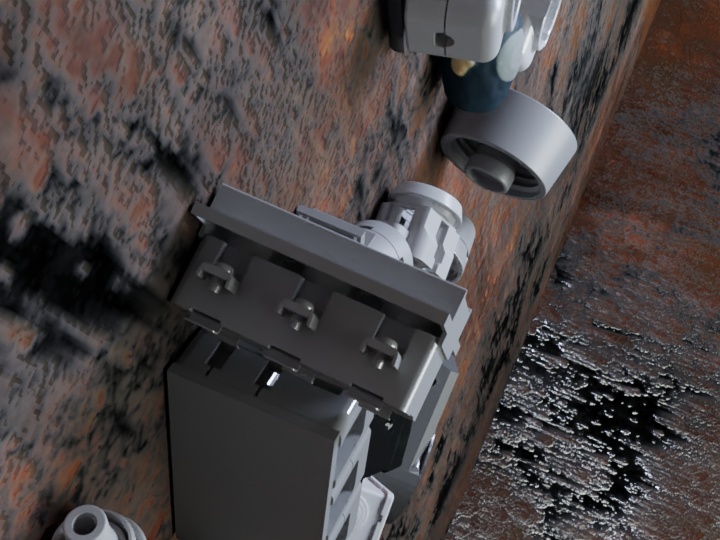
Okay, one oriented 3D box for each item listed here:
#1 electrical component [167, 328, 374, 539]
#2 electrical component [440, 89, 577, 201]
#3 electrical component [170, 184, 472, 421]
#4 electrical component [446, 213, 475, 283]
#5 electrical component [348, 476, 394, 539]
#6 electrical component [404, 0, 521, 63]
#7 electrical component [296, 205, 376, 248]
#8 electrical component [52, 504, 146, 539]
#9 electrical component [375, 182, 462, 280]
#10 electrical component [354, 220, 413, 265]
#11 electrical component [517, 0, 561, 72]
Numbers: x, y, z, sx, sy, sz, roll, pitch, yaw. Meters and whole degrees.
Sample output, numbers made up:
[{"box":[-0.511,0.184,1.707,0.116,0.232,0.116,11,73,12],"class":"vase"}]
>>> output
[{"box":[-0.046,0.096,0.568,0.150,0.089,0.061,97,19,-45],"class":"electrical component"},{"box":[0.118,-0.099,0.894,0.060,0.108,0.108,-60,165,-12],"class":"electrical component"},{"box":[-0.019,0.017,0.489,0.063,0.121,0.078,-64,166,-9],"class":"electrical component"},{"box":[0.069,-0.022,0.923,0.055,0.055,0.047,95,17,-49],"class":"electrical component"},{"box":[-0.020,0.205,0.862,0.100,0.048,0.099,-177,-72,-77],"class":"electrical component"},{"box":[0.066,-0.173,0.635,0.053,0.059,0.095,78,25,-67],"class":"electrical component"},{"box":[-0.024,0.007,0.624,0.063,0.042,0.081,-55,160,-35],"class":"electrical component"},{"box":[-0.111,0.121,0.452,0.062,0.043,0.043,92,23,-50],"class":"electrical component"},{"box":[0.041,-0.028,0.786,0.078,0.058,0.057,39,66,-48],"class":"electrical component"},{"box":[0.000,0.000,0.684,0.047,0.055,0.055,-33,142,-62],"class":"electrical component"},{"box":[0.121,-0.206,0.837,0.054,0.059,0.095,-1,111,-76],"class":"electrical component"}]
